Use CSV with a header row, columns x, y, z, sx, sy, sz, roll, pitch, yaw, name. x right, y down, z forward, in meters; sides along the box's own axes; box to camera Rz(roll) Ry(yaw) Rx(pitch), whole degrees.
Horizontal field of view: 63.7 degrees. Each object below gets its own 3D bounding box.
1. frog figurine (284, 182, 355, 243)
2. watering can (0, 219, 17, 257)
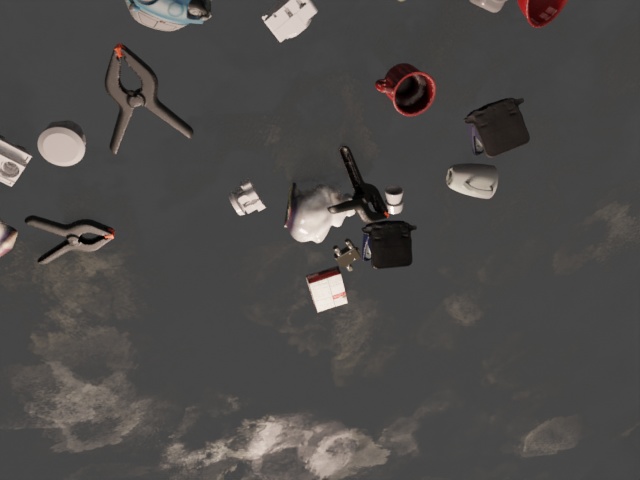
x,y,z,sx,sy,sz,roll,pitch,yaw,name
0.004,-0.059,1.171,0.159,0.124,0.136,6,103,-6,frog figurine
-0.679,-0.048,0.971,0.344,0.106,0.221,-24,128,25,watering can
